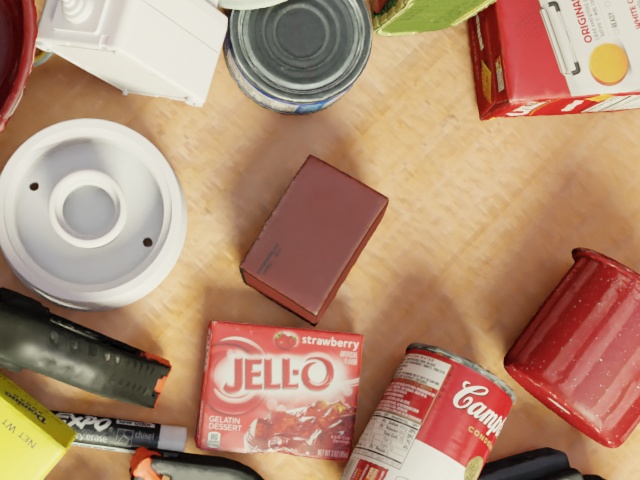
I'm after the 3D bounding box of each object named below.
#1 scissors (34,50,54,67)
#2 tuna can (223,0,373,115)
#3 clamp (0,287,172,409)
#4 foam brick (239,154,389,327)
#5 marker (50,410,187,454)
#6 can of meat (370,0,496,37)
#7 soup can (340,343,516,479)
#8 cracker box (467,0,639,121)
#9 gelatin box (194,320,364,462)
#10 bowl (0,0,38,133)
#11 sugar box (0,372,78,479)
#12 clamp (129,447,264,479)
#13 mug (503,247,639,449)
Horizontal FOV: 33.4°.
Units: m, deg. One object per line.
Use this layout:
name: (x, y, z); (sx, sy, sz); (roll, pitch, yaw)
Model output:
scissors: (-0.166, -0.192, 0.564); (0.096, 0.016, 0.202); (13, 117, 8)
tuna can: (-0.013, -0.118, 0.623); (0.086, 0.034, 0.086); (1, 86, -9)
clamp: (-0.155, 0.045, 0.531); (0.209, 0.165, 0.036); (28, 83, -33)
foam brick: (-0.004, 0.001, 0.604); (0.053, 0.051, 0.078); (32, 81, 6)
marker: (-0.135, 0.106, 0.595); (0.121, 0.020, 0.020); (9, 85, -8)
can of meat: (0.060, -0.167, 0.605); (0.057, 0.102, 0.084); (-6, 89, -14)
soup can: (0.057, 0.118, 0.593); (0.068, 0.069, 0.102); (31, 73, -6)
cracker box: (0.195, -0.162, 0.641); (0.213, 0.072, 0.164); (-5, 86, -8)
gelatin box: (-0.023, 0.085, 0.609); (0.089, 0.030, 0.073); (7, 85, -9)
bowl: (-0.214, -0.108, 0.559); (0.162, 0.055, 0.162); (0, 93, 9)
sugar box: (-0.219, 0.143, 0.554); (0.093, 0.048, 0.176); (39, 88, -4)
clamp: (-0.047, 0.186, 0.591); (0.171, 0.039, 0.120); (37, 77, -11)
mug: (0.166, 0.070, 0.618); (0.081, 0.093, 0.117); (-52, 131, -4)
